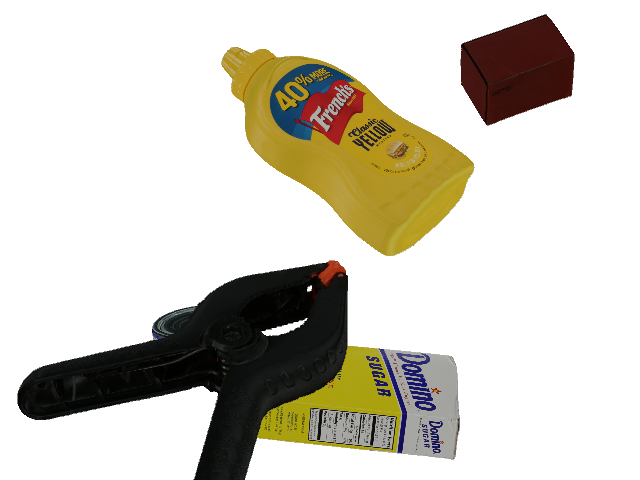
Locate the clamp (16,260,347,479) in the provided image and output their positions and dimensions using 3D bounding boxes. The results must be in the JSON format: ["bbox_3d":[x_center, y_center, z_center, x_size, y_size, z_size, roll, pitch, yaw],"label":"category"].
[{"bbox_3d":[-0.037,0.064,0.492,0.171,0.039,0.120,-28,51,-32],"label":"clamp"}]

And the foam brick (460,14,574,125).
[{"bbox_3d":[0.160,-0.139,0.871,0.078,0.051,0.053,-19,-34,-5],"label":"foam brick"}]

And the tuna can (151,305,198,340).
[{"bbox_3d":[-0.117,0.091,1.018,0.086,0.034,0.086,-6,16,1],"label":"tuna can"}]

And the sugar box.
[{"bbox_3d":[0.020,0.121,0.842,0.176,0.048,0.093,3,26,3],"label":"sugar box"}]

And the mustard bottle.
[{"bbox_3d":[0.006,-0.075,0.740,0.192,0.058,0.096,38,53,18],"label":"mustard bottle"}]
